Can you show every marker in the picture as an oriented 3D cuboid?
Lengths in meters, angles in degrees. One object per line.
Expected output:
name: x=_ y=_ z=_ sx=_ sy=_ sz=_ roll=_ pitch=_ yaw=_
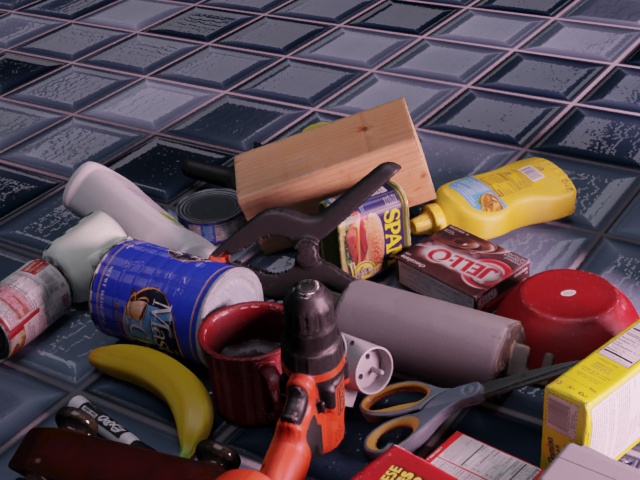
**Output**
marker: x=-0.185 y=0.171 z=0.952 sx=0.020 sy=0.020 sz=0.121 roll=-29 pitch=38 yaw=-35

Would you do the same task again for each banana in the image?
banana: x=-0.148 y=0.138 z=0.986 sx=0.069 sy=0.037 sz=0.198 roll=-21 pitch=34 yaw=-26

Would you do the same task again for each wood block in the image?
wood block: x=0.015 y=-0.072 z=1.208 sx=0.206 sy=0.090 sz=0.091 roll=-18 pitch=40 yaw=9

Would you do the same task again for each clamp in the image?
clamp: x=-0.007 y=0.001 z=1.077 sx=0.210 sy=0.164 sz=0.036 roll=2 pitch=3 yaw=6
clamp: x=-0.098 y=-0.075 z=1.345 sx=0.120 sy=0.039 sz=0.172 roll=-17 pitch=32 yaw=-18

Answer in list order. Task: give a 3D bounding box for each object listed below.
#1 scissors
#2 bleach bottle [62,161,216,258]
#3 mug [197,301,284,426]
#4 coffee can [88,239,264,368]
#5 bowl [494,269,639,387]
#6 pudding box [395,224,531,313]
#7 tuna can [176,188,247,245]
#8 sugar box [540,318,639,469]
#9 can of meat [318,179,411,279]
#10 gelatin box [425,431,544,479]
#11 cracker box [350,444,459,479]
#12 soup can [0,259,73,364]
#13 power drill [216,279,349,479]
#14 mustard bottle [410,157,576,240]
scissors: x=0.117 y=0.144 z=0.896 sx=0.202 sy=0.016 sz=0.096 roll=-11 pitch=33 yaw=33
bleach bottle: x=-0.185 y=-0.007 z=1.187 sx=0.251 sy=0.068 sz=0.102 roll=31 pitch=1 yaw=44
mug: x=-0.055 y=0.119 z=0.960 sx=0.093 sy=0.081 sz=0.117 roll=-17 pitch=32 yaw=-20
coffee can: x=-0.141 y=0.062 z=1.050 sx=0.140 sy=0.103 sz=0.102 roll=14 pitch=35 yaw=29
bowl: x=0.237 y=0.074 z=1.021 sx=0.162 sy=0.055 sz=0.162 roll=-4 pitch=30 yaw=2
pudding box: x=0.149 y=0.033 z=1.120 sx=0.089 sy=0.039 sz=0.114 roll=-28 pitch=38 yaw=-35
tuna can: x=-0.127 y=-0.028 z=1.273 sx=0.086 sy=0.034 sz=0.086 roll=-4 pitch=30 yaw=2
sugar box: x=0.255 y=0.125 z=0.892 sx=0.175 sy=0.093 sz=0.048 roll=-28 pitch=39 yaw=-35
can of meat: x=0.047 y=-0.007 z=1.144 sx=0.083 sy=0.102 sz=0.057 roll=-19 pitch=33 yaw=-19
gelatin box: x=0.124 y=0.197 z=0.851 sx=0.089 sy=0.030 sz=0.073 roll=20 pitch=37 yaw=37
cracker box: x=0.081 y=0.248 z=0.728 sx=0.214 sy=0.072 sz=0.163 roll=22 pitch=38 yaw=39
soup can: x=-0.311 y=0.071 z=1.096 sx=0.069 sy=0.068 sz=0.102 roll=11 pitch=33 yaw=26
power drill: x=-0.026 y=0.147 z=0.826 sx=0.057 sy=0.184 sz=0.187 roll=10 pitch=42 yaw=18
mustard bottle: x=0.189 y=-0.040 z=1.221 sx=0.191 sy=0.058 sz=0.096 roll=-16 pitch=37 yaw=-20
